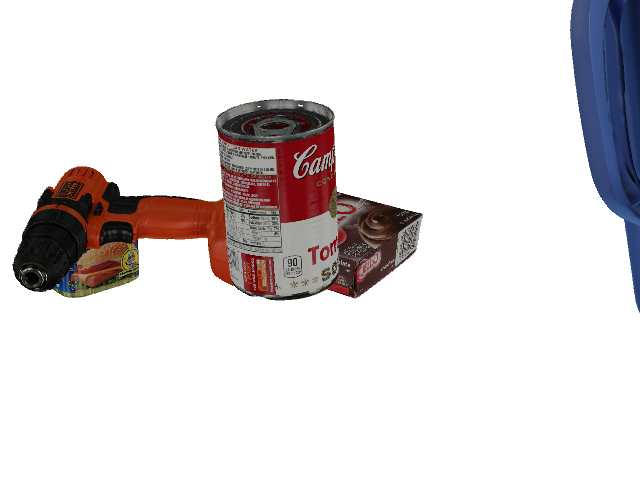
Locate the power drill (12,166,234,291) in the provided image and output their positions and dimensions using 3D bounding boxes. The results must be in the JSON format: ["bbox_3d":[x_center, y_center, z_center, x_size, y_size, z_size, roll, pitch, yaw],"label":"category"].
[{"bbox_3d":[-0.151,-0.005,0.901,0.187,0.057,0.184,7,28,-1],"label":"power drill"}]

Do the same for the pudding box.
[{"bbox_3d":[0.017,0.000,0.852,0.090,0.039,0.113,17,26,26],"label":"pudding box"}]

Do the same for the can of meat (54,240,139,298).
[{"bbox_3d":[-0.244,0.007,1.148,0.058,0.084,0.101,19,26,41],"label":"can of meat"}]

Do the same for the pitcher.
[{"bbox_3d":[0.216,-0.064,0.591,0.149,0.243,0.145,-6,22,11],"label":"pitcher"}]

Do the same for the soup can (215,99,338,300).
[{"bbox_3d":[-0.024,-0.024,0.626,0.068,0.102,0.068,-2,24,1],"label":"soup can"}]
